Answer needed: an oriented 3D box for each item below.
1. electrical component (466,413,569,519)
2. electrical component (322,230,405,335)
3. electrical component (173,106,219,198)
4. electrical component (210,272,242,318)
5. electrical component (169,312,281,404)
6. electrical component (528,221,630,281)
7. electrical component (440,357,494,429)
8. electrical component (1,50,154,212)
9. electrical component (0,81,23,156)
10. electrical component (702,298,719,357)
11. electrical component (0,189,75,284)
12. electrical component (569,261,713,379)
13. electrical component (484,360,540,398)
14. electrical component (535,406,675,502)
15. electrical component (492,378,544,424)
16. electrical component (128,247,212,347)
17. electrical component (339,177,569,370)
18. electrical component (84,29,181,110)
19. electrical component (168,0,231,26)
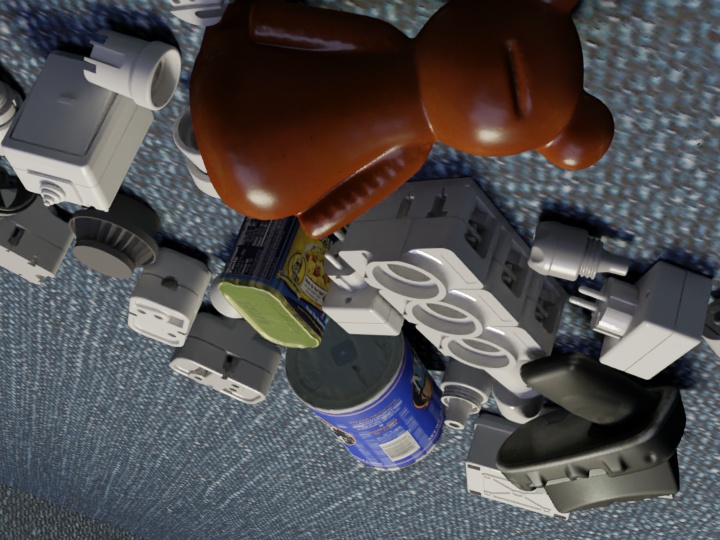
[{"bbox_3d":[0.164,0.197,1.068,0.109,0.056,0.108,14,155,14],"label":"electrical component"},{"bbox_3d":[0.000,0.000,0.767,0.047,0.065,0.077,0,149,38],"label":"electrical component"},{"bbox_3d":[-0.093,-0.078,0.700,0.045,0.045,0.055,13,155,14],"label":"electrical component"},{"bbox_3d":[-0.098,0.008,0.891,0.044,0.044,0.065,23,151,-7],"label":"electrical component"},{"bbox_3d":[-0.129,0.083,1.048,0.095,0.059,0.054,27,155,-16],"label":"electrical component"},{"bbox_3d":[0.139,-0.009,0.681,0.061,0.035,0.035,14,155,6],"label":"electrical component"},{"bbox_3d":[0.090,0.105,0.924,0.043,0.062,0.043,16,156,8],"label":"electrical component"},{"bbox_3d":[-0.183,-0.086,0.688,0.062,0.096,0.061,15,155,11],"label":"electrical component"},{"bbox_3d":[-0.257,-0.113,0.756,0.040,0.040,0.078,16,155,8],"label":"electrical component"},{"bbox_3d":[0.251,0.048,0.708,0.044,0.044,0.065,-6,140,45],"label":"electrical component"},{"bbox_3d":[-0.299,-0.036,0.932,0.089,0.055,0.050,32,153,-25],"label":"electrical component"},{"bbox_3d":[0.178,0.028,0.714,0.076,0.047,0.083,20,156,-1],"label":"electrical component"},{"bbox_3d":[0.126,0.073,0.853,0.043,0.043,0.081,-5,146,44],"label":"electrical component"},{"bbox_3d":[0.206,0.164,0.943,0.121,0.063,0.078,-3,107,41],"label":"electrical component"},{"bbox_3d":[0.139,0.113,0.929,0.040,0.040,0.078,9,154,23],"label":"electrical component"},{"bbox_3d":[-0.167,0.021,0.948,0.054,0.059,0.095,22,156,-5],"label":"electrical component"},{"bbox_3d":[0.066,0.007,0.736,0.089,0.061,0.150,-1,149,39],"label":"electrical component"},{"bbox_3d":[-0.138,-0.122,0.649,0.046,0.040,0.040,21,156,12],"label":"electrical component"},{"bbox_3d":[-0.076,-0.150,0.533,0.040,0.046,0.040,17,156,8],"label":"electrical component"}]
